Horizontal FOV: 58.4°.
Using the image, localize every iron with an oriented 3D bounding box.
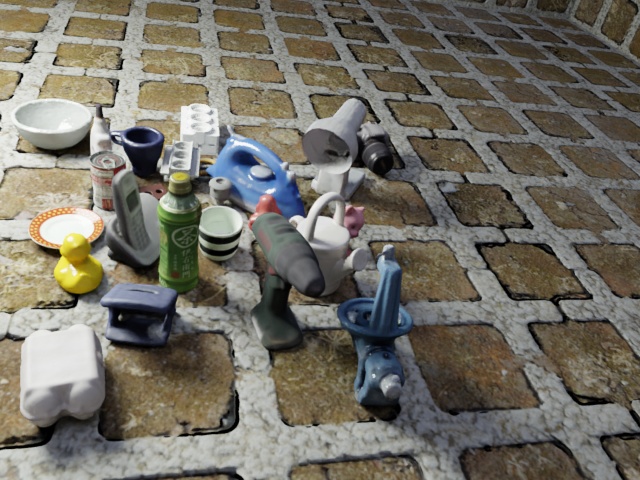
[{"bbox_3d":[-0.119,-0.140,1.229,0.257,0.141,0.119,30,41,23],"label":"iron"}]

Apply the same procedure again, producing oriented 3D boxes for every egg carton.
[{"bbox_3d":[-0.356,0.185,0.797,0.107,0.069,0.150,-7,41,-23],"label":"egg carton"}]

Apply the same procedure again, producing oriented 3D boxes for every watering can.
[{"bbox_3d":[0.011,0.003,1.033,0.172,0.194,0.101,22,38,13],"label":"watering can"}]

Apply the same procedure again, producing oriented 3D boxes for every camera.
[{"bbox_3d":[0.123,-0.232,1.450,0.143,0.101,0.136,-3,39,-19],"label":"camera"}]

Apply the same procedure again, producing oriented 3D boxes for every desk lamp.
[{"bbox_3d":[0.041,-0.200,1.291,0.117,0.213,0.203,21,38,13],"label":"desk lamp"}]

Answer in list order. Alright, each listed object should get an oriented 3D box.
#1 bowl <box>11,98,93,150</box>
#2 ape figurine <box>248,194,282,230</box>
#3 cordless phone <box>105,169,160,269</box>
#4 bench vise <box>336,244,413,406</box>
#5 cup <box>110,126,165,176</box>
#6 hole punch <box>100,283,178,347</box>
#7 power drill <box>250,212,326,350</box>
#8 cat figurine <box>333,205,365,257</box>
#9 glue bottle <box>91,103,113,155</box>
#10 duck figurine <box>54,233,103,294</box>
[{"bbox_3d":[-0.603,-0.252,1.298,0.167,0.075,0.167,8,37,-6],"label":"bowl"},{"bbox_3d":[-0.107,-0.052,1.158,0.078,0.092,0.076,-14,44,-30],"label":"ape figurine"},{"bbox_3d":[-0.322,-0.057,1.027,0.094,0.185,0.147,14,37,3],"label":"cordless phone"},{"bbox_3d":[0.105,0.131,0.870,0.122,0.220,0.206,-9,41,-25],"label":"bench vise"},{"bbox_3d":[-0.401,-0.192,1.257,0.118,0.095,0.091,10,37,-2],"label":"cup"},{"bbox_3d":[-0.285,0.102,0.907,0.109,0.091,0.101,7,37,-6],"label":"hole punch"},{"bbox_3d":[-0.057,0.071,0.914,0.076,0.208,0.229,-7,41,-23],"label":"power drill"},{"bbox_3d":[0.035,-0.026,1.141,0.128,0.118,0.067,-5,40,-22],"label":"cat figurine"},{"bbox_3d":[-0.453,-0.202,1.190,0.037,0.173,0.078,-14,44,-30],"label":"glue bottle"},{"bbox_3d":[-0.410,0.032,0.969,0.078,0.086,0.104,-11,43,-28],"label":"duck figurine"}]
